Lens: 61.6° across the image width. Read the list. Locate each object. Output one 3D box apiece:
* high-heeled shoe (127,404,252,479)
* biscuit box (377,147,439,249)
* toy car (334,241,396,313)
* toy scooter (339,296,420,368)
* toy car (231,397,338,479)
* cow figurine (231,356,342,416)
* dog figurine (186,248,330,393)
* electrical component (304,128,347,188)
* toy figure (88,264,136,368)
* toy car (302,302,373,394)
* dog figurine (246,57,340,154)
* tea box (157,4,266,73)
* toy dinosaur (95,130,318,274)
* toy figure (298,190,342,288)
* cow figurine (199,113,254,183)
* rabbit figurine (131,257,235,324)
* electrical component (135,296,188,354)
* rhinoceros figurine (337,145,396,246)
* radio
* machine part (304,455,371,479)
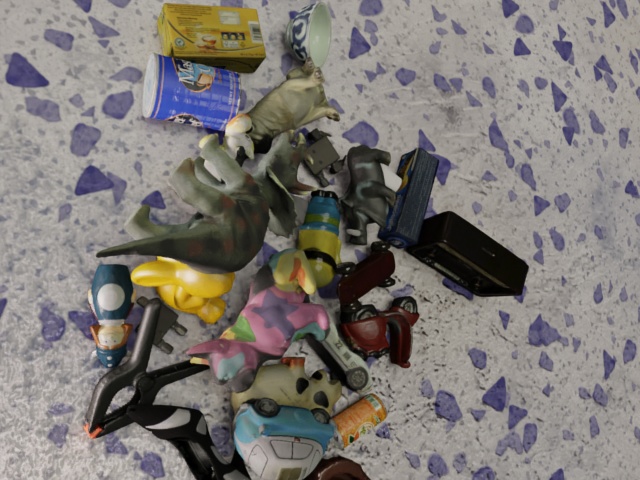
[{"bbox_3d":[-0.193,0.335,0.793,0.248,0.086,0.145,33,48,-38],"label":"high-heeled shoe"},{"bbox_3d":[0.181,-0.085,1.096,0.063,0.059,0.202,27,69,-22],"label":"biscuit box"},{"bbox_3d":[0.081,0.065,0.990,0.202,0.053,0.089,-27,114,-51],"label":"toy car"},{"bbox_3d":[0.120,0.181,1.008,0.184,0.075,0.135,-5,84,-33],"label":"toy scooter"},{"bbox_3d":[-0.055,0.311,0.809,0.162,0.109,0.103,13,36,-12],"label":"toy car"},{"bbox_3d":[-0.052,0.259,0.896,0.195,0.085,0.127,0,83,-25],"label":"cow figurine"},{"bbox_3d":[-0.103,0.124,0.831,0.219,0.108,0.191,-17,74,-17],"label":"dog figurine"},{"bbox_3d":[0.006,-0.162,1.030,0.078,0.045,0.102,-40,98,1],"label":"electrical component"},{"bbox_3d":[-0.313,0.114,0.804,0.064,0.057,0.154,-4,82,11],"label":"toy figure"},{"bbox_3d":[0.021,0.194,0.952,0.056,0.073,0.201,-43,101,-26],"label":"toy car"},{"bbox_3d":[-0.078,-0.238,0.983,0.191,0.172,0.121,-24,107,3],"label":"dog figurine"},{"bbox_3d":[-0.190,-0.351,0.946,0.169,0.068,0.098,-8,84,-27],"label":"tea box"},{"bbox_3d":[-0.129,-0.027,0.743,0.192,0.131,0.405,41,37,-11],"label":"toy dinosaur"},{"bbox_3d":[-0.006,-0.003,0.966,0.089,0.082,0.180,25,69,-60],"label":"toy figure"},{"bbox_3d":[-0.160,-0.126,0.886,0.167,0.068,0.098,-40,113,8],"label":"cow figurine"},{"bbox_3d":[-0.191,0.046,0.813,0.162,0.173,0.122,30,73,-24],"label":"rabbit figurine"},{"bbox_3d":[-0.259,0.133,0.847,0.094,0.021,0.063,43,65,-15],"label":"electrical component"},{"bbox_3d":[0.087,-0.084,1.013,0.112,0.073,0.190,1,93,2],"label":"rhinoceros figurine"},{"bbox_3d":[0.297,0.035,1.093,0.229,0.131,0.073,32,68,-19],"label":"radio"},{"bbox_3d":[0.023,0.461,0.915,0.179,0.056,0.179,5,80,-27],"label":"machine part"}]
